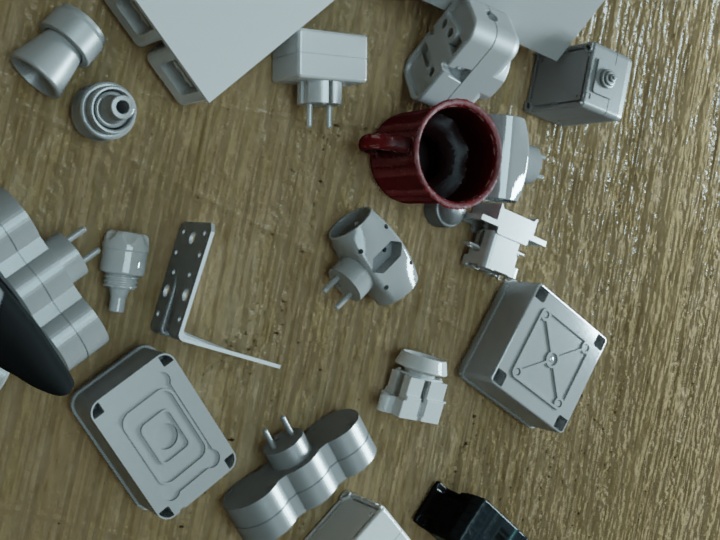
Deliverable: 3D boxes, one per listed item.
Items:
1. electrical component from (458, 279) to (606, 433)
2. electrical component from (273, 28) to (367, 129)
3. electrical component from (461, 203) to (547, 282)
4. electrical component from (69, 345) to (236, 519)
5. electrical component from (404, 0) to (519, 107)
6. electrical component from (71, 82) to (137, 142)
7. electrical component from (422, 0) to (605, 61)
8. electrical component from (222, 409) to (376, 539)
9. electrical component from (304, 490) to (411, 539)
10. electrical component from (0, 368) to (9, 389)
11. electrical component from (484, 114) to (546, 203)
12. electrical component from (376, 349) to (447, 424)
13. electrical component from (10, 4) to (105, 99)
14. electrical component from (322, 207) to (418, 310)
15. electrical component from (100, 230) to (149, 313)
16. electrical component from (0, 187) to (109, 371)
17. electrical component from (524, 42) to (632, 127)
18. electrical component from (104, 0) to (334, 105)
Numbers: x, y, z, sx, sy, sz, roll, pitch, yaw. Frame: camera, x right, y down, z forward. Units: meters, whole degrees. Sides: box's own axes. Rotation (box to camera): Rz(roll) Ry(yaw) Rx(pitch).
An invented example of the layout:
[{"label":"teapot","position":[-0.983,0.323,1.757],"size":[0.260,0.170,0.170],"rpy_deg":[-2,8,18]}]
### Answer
[{"label":"electrical component","position":[0.164,0.082,1.020],"size":[0.109,0.056,0.108],"rpy_deg":[37,73,-28]},{"label":"electrical component","position":[-0.034,-0.156,0.891],"size":[0.066,0.047,0.076],"rpy_deg":[-1,93,-32]},{"label":"electrical component","position":[0.127,-0.026,1.001],"size":[0.081,0.042,0.063],"rpy_deg":[20,85,-30]},{"label":"electrical component","position":[-0.159,0.122,0.820],"size":[0.078,0.057,0.113],"rpy_deg":[-38,111,-25]},{"label":"electrical component","position":[0.091,-0.184,0.939],"size":[0.059,0.095,0.053],"rpy_deg":[15,44,-32]},{"label":"electrical component","position":[-0.185,-0.117,0.789],"size":[0.043,0.062,0.043],"rpy_deg":[-2,93,-32]},{"label":"electrical component","position":[0.127,-0.272,0.945],"size":[0.186,0.060,0.105],"rpy_deg":[15,127,-32]},{"label":"electrical component","position":[-0.056,0.156,0.889],"size":[0.138,0.052,0.073],"rpy_deg":[-35,110,-26]},{"label":"electrical component","position":[-0.010,0.247,0.916],"size":[0.096,0.062,0.061],"rpy_deg":[-45,114,-22]},{"label":"electrical component","position":[-0.279,0.059,0.752],"size":[0.078,0.040,0.040],"rpy_deg":[27,78,-30]},{"label":"electrical component","position":[0.143,-0.101,1.006],"size":[0.079,0.043,0.077],"rpy_deg":[6,89,-32]},{"label":"electrical component","position":[0.050,0.103,0.957],"size":[0.066,0.048,0.055],"rpy_deg":[15,92,-32]},{"label":"electrical component","position":[-0.218,-0.158,0.777],"size":[0.045,0.045,0.055],"rpy_deg":[46,69,-25]},{"label":"electrical component","position":[0.000,0.000,0.921],"size":[0.079,0.043,0.077],"rpy_deg":[-45,114,-22]},{"label":"electrical component","position":[-0.180,0.001,0.815],"size":[0.035,0.035,0.061],"rpy_deg":[8,91,-32]},{"label":"electrical component","position":[-0.223,-0.002,0.777],"size":[0.074,0.052,0.138],"rpy_deg":[-39,112,-25]},{"label":"electrical component","position":[0.213,-0.173,1.014],"size":[0.061,0.096,0.061],"rpy_deg":[15,85,-32]},{"label":"electrical component","position":[-0.094,-0.225,0.841],"size":[0.186,0.060,0.105],"rpy_deg":[-44,113,-22]}]
